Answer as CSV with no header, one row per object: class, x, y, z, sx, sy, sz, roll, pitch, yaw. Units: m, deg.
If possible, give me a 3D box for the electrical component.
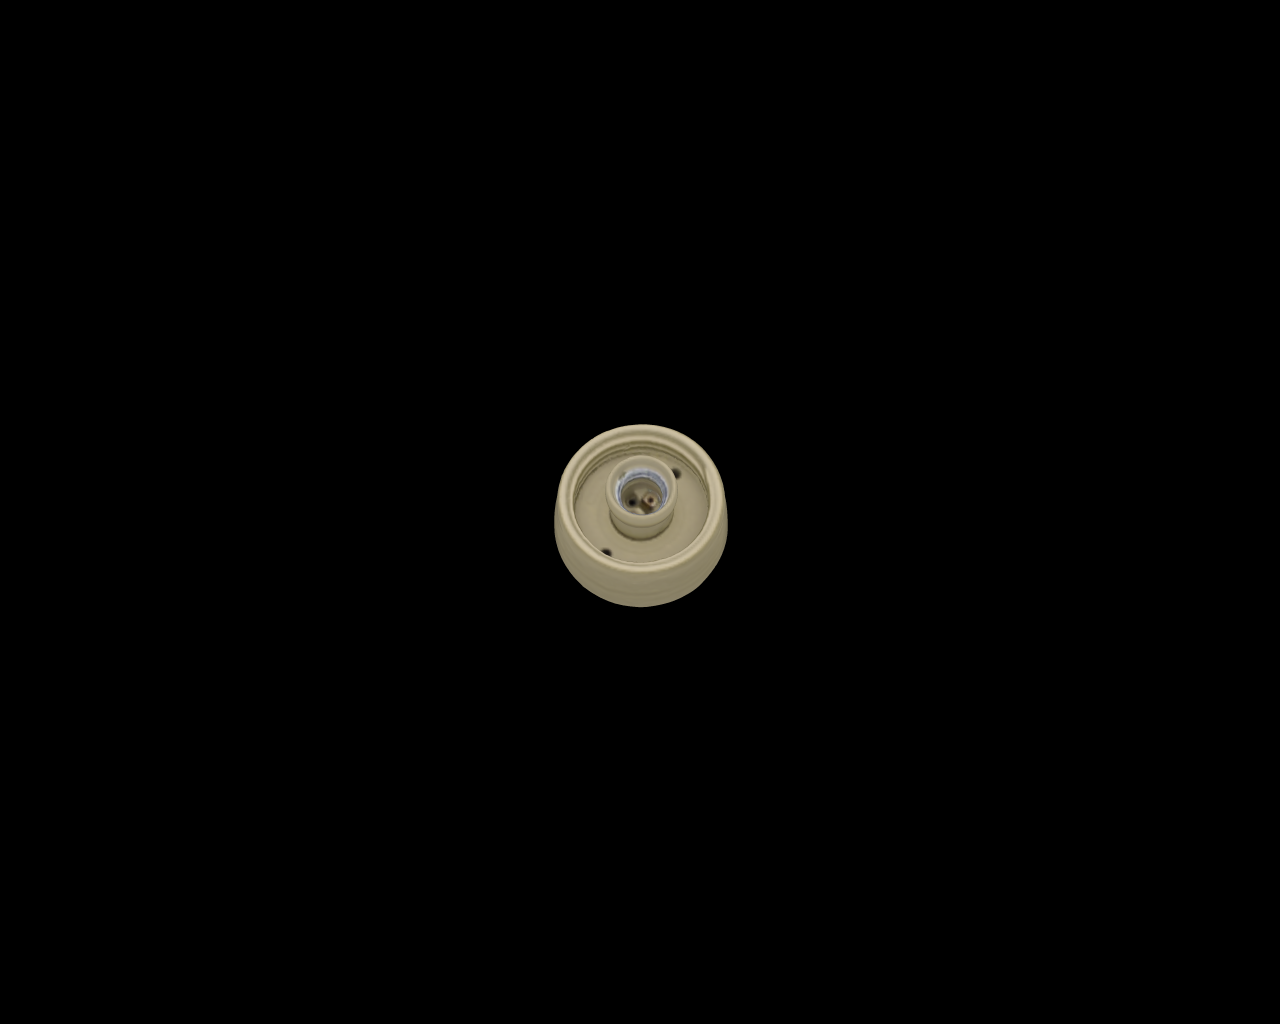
electrical component,0.001,-0.003,0.650,0.108,0.108,0.060,0,-25,0
